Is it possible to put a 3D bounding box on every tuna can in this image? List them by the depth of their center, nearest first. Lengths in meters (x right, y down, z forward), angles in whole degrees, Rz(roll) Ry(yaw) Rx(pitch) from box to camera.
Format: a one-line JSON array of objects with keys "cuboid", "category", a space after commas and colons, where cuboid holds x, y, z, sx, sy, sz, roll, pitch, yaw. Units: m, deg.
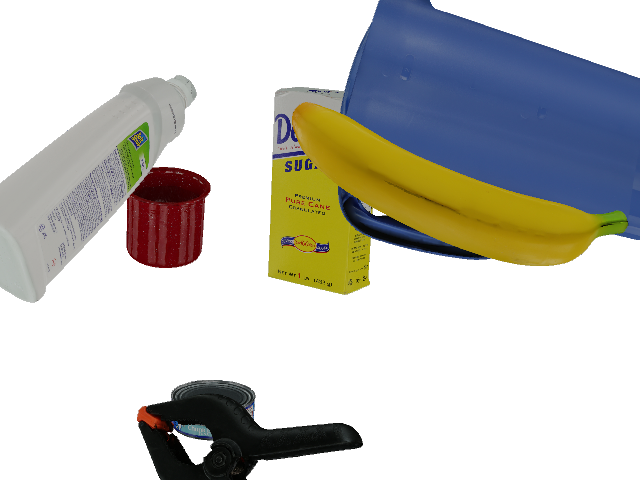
[{"cuboid": [-0.110, 0.172, 1.086, 0.086, 0.034, 0.086, 3, 13, -1], "category": "tuna can"}]

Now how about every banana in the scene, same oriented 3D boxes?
[{"cuboid": [0.060, -0.027, 0.568, 0.198, 0.037, 0.069, 23, 21, 18], "category": "banana"}]

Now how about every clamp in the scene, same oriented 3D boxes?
[{"cuboid": [-0.062, 0.167, 0.748, 0.172, 0.120, 0.039, 12, -19, 30], "category": "clamp"}]

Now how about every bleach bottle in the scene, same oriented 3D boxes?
[{"cuboid": [-0.199, -0.063, 0.958, 0.068, 0.102, 0.250, 28, 54, 21], "category": "bleach bottle"}]

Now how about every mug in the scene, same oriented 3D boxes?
[{"cuboid": [-0.170, -0.029, 1.152, 0.093, 0.081, 0.117, -4, 29, -19], "category": "mug"}]

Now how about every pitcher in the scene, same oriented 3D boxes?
[{"cuboid": [0.133, -0.072, 0.761, 0.243, 0.145, 0.149, 16, -43, 2], "category": "pitcher"}]

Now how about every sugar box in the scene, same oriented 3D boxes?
[{"cuboid": [0.001, -0.047, 0.964, 0.093, 0.176, 0.048, 11, 18, 35], "category": "sugar box"}]
